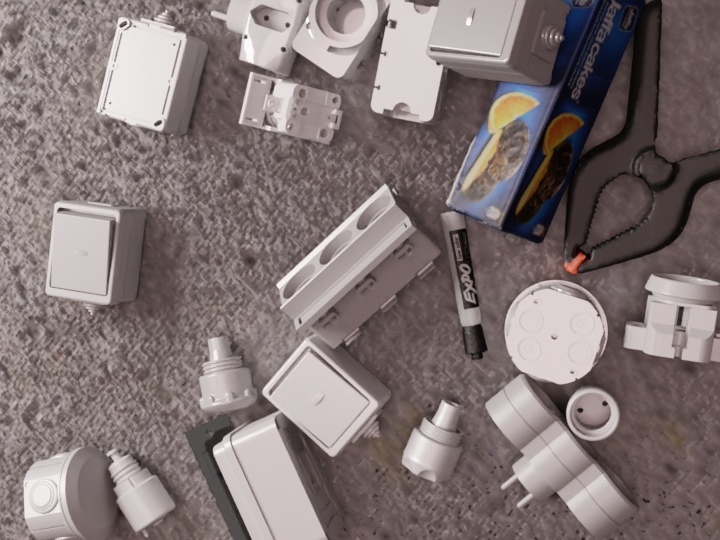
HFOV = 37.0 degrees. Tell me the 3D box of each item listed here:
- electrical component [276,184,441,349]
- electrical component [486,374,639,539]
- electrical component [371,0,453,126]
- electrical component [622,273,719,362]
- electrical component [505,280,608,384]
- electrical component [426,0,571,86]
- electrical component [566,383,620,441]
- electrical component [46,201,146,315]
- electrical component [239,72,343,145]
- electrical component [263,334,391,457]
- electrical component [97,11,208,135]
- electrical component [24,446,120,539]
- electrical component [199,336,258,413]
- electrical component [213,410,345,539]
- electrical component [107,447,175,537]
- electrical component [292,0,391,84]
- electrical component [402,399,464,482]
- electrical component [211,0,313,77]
[{"bbox_3d":[0.000,0.000,0.857,0.121,0.078,0.063,-42,114,11],"label":"electrical component"},{"bbox_3d":[0.146,0.156,0.845,0.074,0.052,0.138,-42,85,11],"label":"electrical component"},{"bbox_3d":[0.045,-0.162,0.844,0.050,0.056,0.089,12,96,11],"label":"electrical component"},{"bbox_3d":[0.243,0.035,0.815,0.078,0.058,0.057,8,98,11],"label":"electrical component"},{"bbox_3d":[0.152,0.049,0.838,0.080,0.051,0.080,1,94,12],"label":"electrical component"},{"bbox_3d":[0.102,-0.173,0.773,0.096,0.061,0.061,17,92,44],"label":"electrical component"},{"bbox_3d":[0.181,0.109,0.837,0.040,0.046,0.040,1,94,12],"label":"electrical component"},{"bbox_3d":[-0.225,-0.008,0.908,0.062,0.061,0.096,9,95,11],"label":"electrical component"},{"bbox_3d":[-0.050,-0.126,0.856,0.081,0.064,0.042,9,99,-31],"label":"electrical component"},{"bbox_3d":[-0.022,0.105,0.872,0.096,0.061,0.061,41,100,7],"label":"electrical component"},{"bbox_3d":[-0.167,-0.164,0.886,0.062,0.061,0.096,17,97,10],"label":"electrical component"},{"bbox_3d":[-0.244,0.193,0.916,0.051,0.080,0.080,-13,91,18],"label":"electrical component"},{"bbox_3d":[-0.114,0.087,0.900,0.048,0.048,0.062,-12,84,12],"label":"electrical component"},{"bbox_3d":[-0.065,0.176,0.877,0.057,0.078,0.113,-25,88,9],"label":"electrical component"},{"bbox_3d":[-0.192,0.188,0.924,0.040,0.040,0.078,-35,86,12],"label":"electrical component"},{"bbox_3d":[-0.007,-0.199,0.853,0.050,0.056,0.089,35,100,8],"label":"electrical component"},{"bbox_3d":[0.063,0.136,0.866,0.043,0.043,0.062,23,97,10],"label":"electrical component"},{"bbox_3d":[-0.082,-0.206,0.874,0.079,0.043,0.077,20,97,10],"label":"electrical component"}]
